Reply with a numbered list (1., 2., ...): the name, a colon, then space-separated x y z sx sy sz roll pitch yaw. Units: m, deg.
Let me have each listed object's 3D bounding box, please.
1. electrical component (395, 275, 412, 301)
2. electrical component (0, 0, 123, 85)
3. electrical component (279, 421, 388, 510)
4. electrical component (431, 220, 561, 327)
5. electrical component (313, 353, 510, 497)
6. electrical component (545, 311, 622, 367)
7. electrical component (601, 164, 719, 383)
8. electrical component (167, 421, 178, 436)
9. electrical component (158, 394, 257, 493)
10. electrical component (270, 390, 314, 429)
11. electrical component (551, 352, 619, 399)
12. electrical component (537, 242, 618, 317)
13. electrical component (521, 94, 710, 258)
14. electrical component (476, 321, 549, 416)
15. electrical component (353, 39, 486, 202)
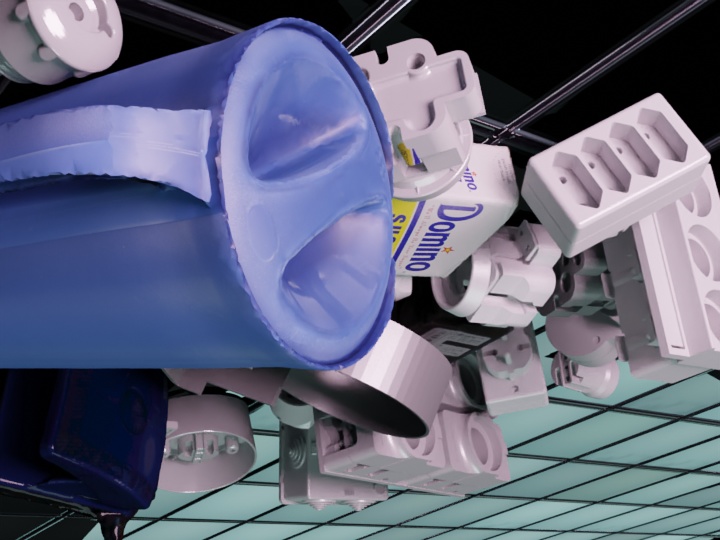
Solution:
1. electrical component: 0.000 0.000 0.669 0.062 0.043 0.043 -6 155 -4
2. electrical component: -0.129 -0.094 0.426 0.062 0.048 0.048 -15 155 31
3. electrical component: -0.022 0.161 0.949 0.100 0.099 0.048 9 163 -32
4. electrical component: 0.082 0.002 0.680 0.057 0.058 0.078 6 136 -26
5. electrical component: 0.045 0.112 0.853 0.060 0.105 0.186 -24 151 31
6. electrical component: 0.199 0.025 0.775 0.138 0.052 0.074 -20 153 24
7. electrical component: 0.182 0.001 0.633 0.079 0.121 0.063 10 152 -35
8. electrical component: -0.208 0.127 0.856 0.079 0.063 0.121 10 150 -34
9. electrical component: -0.139 0.146 0.917 0.099 0.064 0.099 -7 155 -3
10. electrical component: -0.052 0.103 0.877 0.043 0.043 0.081 -4 155 -9
11. electrical component: 0.193 0.088 0.927 0.046 0.040 0.040 16 147 -30
12. electrical component: 0.150 0.001 0.701 0.057 0.058 0.078 3 158 -20
13. electrical component: 0.134 -0.042 0.583 0.083 0.047 0.075 -27 158 -10
14. electrical component: 0.114 0.067 0.823 0.047 0.065 0.076 -11 155 7
15. electrical component: 0.022 -0.068 0.512 0.078 0.058 0.057 -15 152 13
